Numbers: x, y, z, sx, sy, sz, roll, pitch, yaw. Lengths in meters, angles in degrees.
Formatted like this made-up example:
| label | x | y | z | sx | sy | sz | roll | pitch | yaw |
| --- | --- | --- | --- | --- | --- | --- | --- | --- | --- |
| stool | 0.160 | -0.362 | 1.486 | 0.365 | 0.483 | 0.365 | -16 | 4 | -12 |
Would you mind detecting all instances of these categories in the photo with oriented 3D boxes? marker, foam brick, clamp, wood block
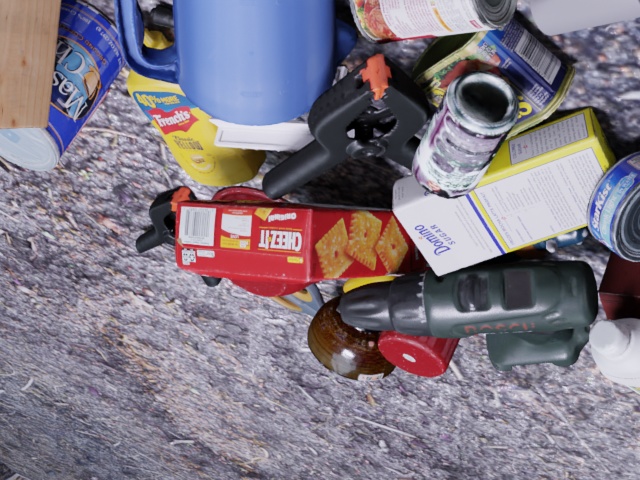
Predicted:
| label | x | y | z | sx | sy | sz | roll | pitch | yaw |
| --- | --- | --- | --- | --- | --- | --- | --- | --- | --- |
| marker | -0.098 | -0.187 | 0.956 | 0.121 | 0.020 | 0.020 | 20 | 151 | 15 |
| foam brick | 0.299 | 0.046 | 0.964 | 0.078 | 0.051 | 0.053 | 7 | 145 | 34 |
| clamp | 0.026 | -0.082 | 0.856 | 0.164 | 0.036 | 0.210 | -9 | 161 | 1 |
| wood block | -0.276 | -0.202 | 0.886 | 0.091 | 0.206 | 0.090 | 13 | -168 | 24 |
| clamp | -0.180 | -0.011 | 1.303 | 0.120 | 0.039 | 0.171 | 15 | 144 | 11 |

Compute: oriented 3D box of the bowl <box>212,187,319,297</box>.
| label | x | y | z | sx | sy | sz | roll | pitch | yaw |
| --- | --- | --- | --- | --- | --- | --- | --- | --- | --- |
| bowl | -0.068 | 0.015 | 1.215 | 0.162 | 0.055 | 0.162 | 21 | 145 | 15 |

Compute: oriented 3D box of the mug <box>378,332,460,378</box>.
| label | x | y | z | sx | sy | sz | roll | pitch | yaw |
| --- | --- | --- | --- | --- | --- | --- | --- | --- | --- |
| mug | 0.114 | 0.092 | 1.169 | 0.093 | 0.081 | 0.117 | 20 | 151 | 15 |

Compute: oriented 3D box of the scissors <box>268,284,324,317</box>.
| label | x | y | z | sx | sy | sz | roll | pitch | yaw |
| --- | --- | --- | --- | --- | --- | --- | --- | --- | --- |
| scissors | 0.014 | 0.090 | 1.325 | 0.201 | 0.016 | 0.096 | 28 | 152 | -1 |

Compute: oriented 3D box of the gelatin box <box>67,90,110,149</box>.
| label | x | y | z | sx | sy | sz | roll | pitch | yaw |
| --- | --- | --- | --- | --- | --- | --- | --- | --- | --- |
| gelatin box | -0.272 | -0.145 | 1.106 | 0.073 | 0.089 | 0.030 | 20 | 150 | 14 |

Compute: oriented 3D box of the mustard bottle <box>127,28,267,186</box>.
| label | x | y | z | sx | sy | sz | roll | pitch | yaw |
| --- | --- | --- | --- | --- | --- | --- | --- | --- | --- |
| mustard bottle | -0.132 | -0.134 | 1.035 | 0.096 | 0.058 | 0.191 | 8 | 146 | 36 |

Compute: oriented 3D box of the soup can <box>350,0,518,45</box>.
| label | x | y | z | sx | sy | sz | roll | pitch | yaw |
| --- | --- | --- | --- | --- | --- | --- | --- | --- | --- |
| soup can | 0.081 | -0.179 | 0.762 | 0.102 | 0.068 | 0.068 | 1 | 142 | 39 |

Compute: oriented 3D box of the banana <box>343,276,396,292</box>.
| label | x | y | z | sx | sy | sz | roll | pitch | yaw |
| --- | --- | --- | --- | --- | --- | --- | --- | --- | --- |
| banana | 0.071 | 0.049 | 1.134 | 0.037 | 0.069 | 0.198 | 65 | 174 | -9 |

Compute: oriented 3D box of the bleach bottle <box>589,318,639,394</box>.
| label | x | y | z | sx | sy | sz | roll | pitch | yaw |
| --- | --- | --- | --- | --- | --- | --- | --- | --- | --- |
| bleach bottle | 0.334 | 0.123 | 0.970 | 0.250 | 0.068 | 0.103 | 26 | 158 | -37 |

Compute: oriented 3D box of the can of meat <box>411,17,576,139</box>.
| label | x | y | z | sx | sy | sz | roll | pitch | yaw |
| --- | --- | --- | --- | --- | --- | --- | --- | --- | --- |
| can of meat | 0.130 | -0.126 | 0.821 | 0.084 | 0.057 | 0.102 | 39 | 150 | -15 |

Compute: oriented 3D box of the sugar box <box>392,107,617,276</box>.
| label | x | y | z | sx | sy | sz | roll | pitch | yaw |
| --- | --- | --- | --- | --- | --- | --- | --- | --- | --- |
| sugar box | 0.158 | -0.037 | 0.888 | 0.176 | 0.048 | 0.093 | -18 | 131 | 24 |

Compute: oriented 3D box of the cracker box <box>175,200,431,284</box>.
| label | x | y | z | sx | sy | sz | roll | pitch | yaw |
| --- | --- | --- | --- | --- | --- | --- | --- | --- | --- |
| cracker box | -0.007 | 0.001 | 1.018 | 0.164 | 0.072 | 0.213 | 4 | -178 | 38 |

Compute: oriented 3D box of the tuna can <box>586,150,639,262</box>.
| label | x | y | z | sx | sy | sz | roll | pitch | yaw |
| --- | --- | --- | --- | --- | --- | --- | --- | --- | --- |
| tuna can | 0.255 | -0.026 | 0.841 | 0.086 | 0.086 | 0.034 | 54 | 177 | -40 |

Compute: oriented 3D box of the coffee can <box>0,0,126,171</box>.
| label | x | y | z | sx | sy | sz | roll | pitch | yaw |
| --- | --- | --- | --- | --- | --- | --- | --- | --- | --- |
| coffee can | -0.263 | -0.152 | 1.031 | 0.103 | 0.140 | 0.103 | 21 | 151 | 12 |

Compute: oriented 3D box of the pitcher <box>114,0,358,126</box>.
| label | x | y | z | sx | sy | sz | roll | pitch | yaw |
| --- | --- | --- | --- | --- | --- | --- | --- | --- | --- |
| pitcher | -0.059 | -0.205 | 0.772 | 0.145 | 0.149 | 0.243 | 31 | 151 | 18 |
